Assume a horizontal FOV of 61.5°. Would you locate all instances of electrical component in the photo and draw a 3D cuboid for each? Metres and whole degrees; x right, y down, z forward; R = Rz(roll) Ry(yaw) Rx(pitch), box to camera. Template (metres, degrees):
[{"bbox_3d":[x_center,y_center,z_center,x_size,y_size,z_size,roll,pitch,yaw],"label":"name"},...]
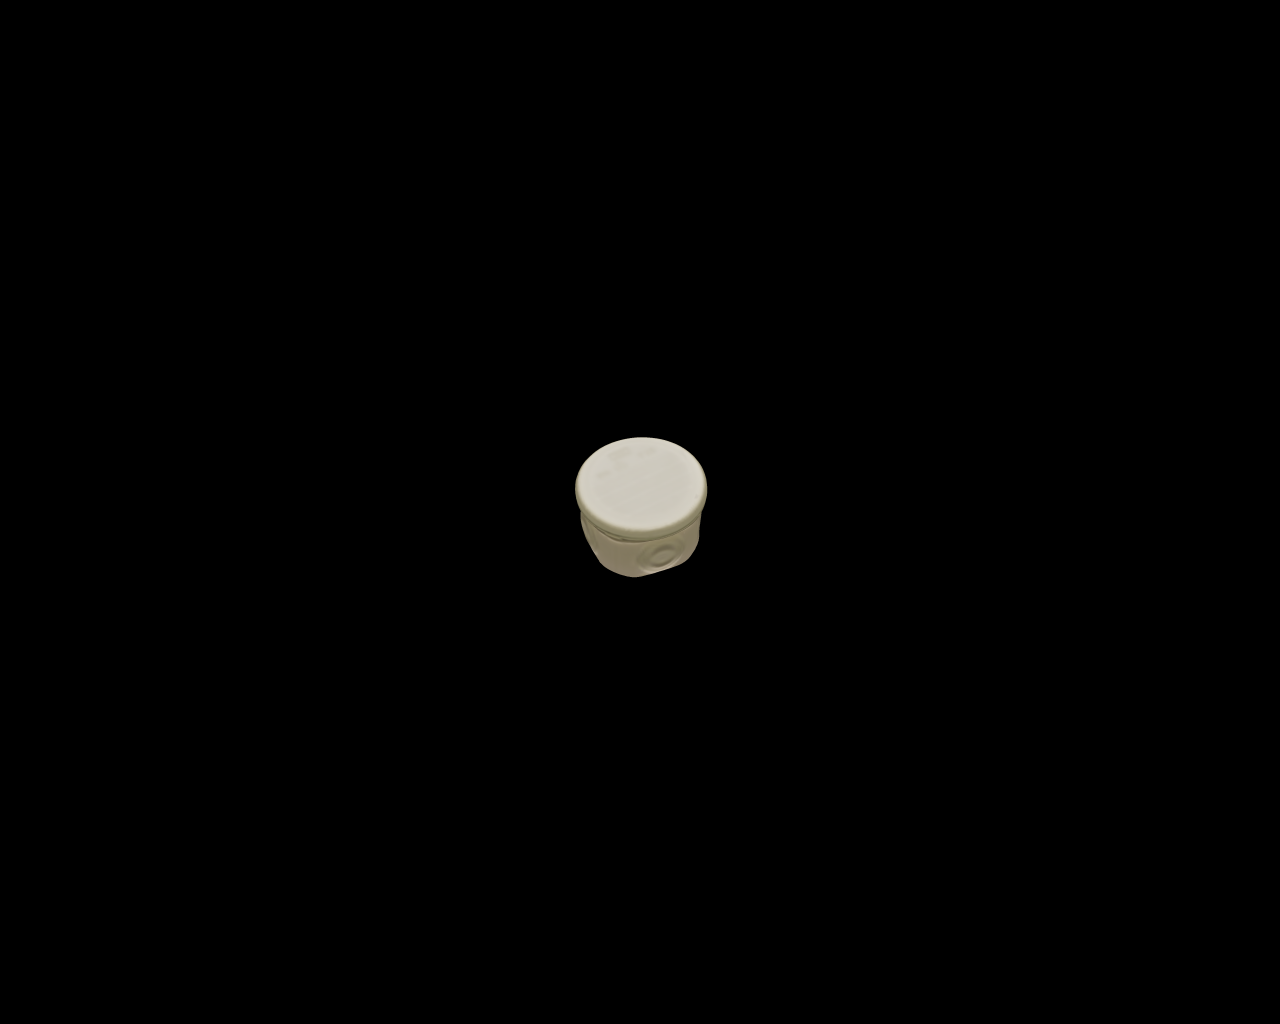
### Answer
[{"bbox_3d":[0.001,-0.003,0.650,0.080,0.080,0.050,0,-41,0],"label":"electrical component"}]
